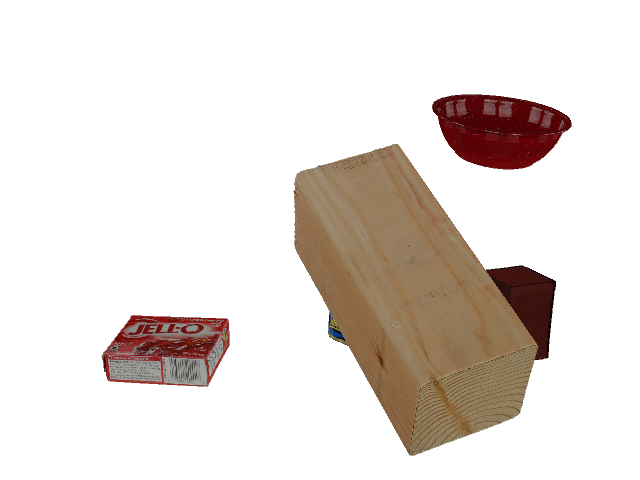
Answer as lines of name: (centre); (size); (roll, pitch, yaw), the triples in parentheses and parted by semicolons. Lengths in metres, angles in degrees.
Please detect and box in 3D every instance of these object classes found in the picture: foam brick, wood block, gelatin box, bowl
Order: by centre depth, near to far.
wood block: (0.060, 0.038, 0.776); (0.090, 0.206, 0.091); (-17, -38, -16)
gelatin box: (-0.127, 0.090, 0.890); (0.089, 0.030, 0.073); (2, 22, 10)
foam brick: (0.180, 0.068, 0.993); (0.051, 0.078, 0.053); (-7, 18, -25)
bowl: (0.207, -0.123, 1.244); (0.162, 0.055, 0.162); (4, 23, -2)

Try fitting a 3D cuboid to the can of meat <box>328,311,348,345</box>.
can of meat: (0.057, 0.075, 1.172); (0.102, 0.084, 0.057); (21, 31, 31)
